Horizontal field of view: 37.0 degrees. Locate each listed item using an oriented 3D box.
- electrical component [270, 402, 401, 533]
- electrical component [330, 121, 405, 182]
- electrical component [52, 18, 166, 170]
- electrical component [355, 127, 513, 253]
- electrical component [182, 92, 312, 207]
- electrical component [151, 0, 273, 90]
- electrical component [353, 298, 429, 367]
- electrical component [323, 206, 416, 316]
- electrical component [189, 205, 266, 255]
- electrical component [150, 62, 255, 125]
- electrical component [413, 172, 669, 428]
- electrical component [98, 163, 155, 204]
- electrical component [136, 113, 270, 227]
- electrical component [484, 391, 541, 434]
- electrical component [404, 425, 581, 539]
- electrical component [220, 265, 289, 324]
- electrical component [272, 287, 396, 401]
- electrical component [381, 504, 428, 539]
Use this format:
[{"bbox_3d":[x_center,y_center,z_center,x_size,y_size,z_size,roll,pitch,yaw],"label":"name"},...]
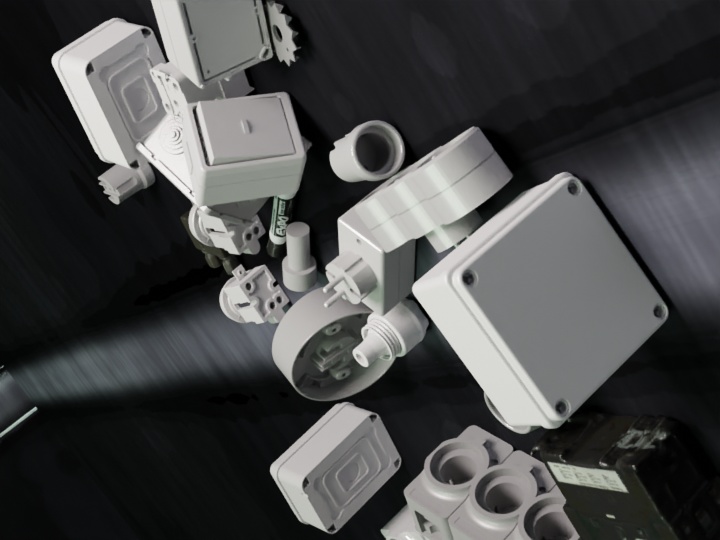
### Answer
[{"bbox_3d":[-0.024,0.195,1.074,0.057,0.113,0.078,10,133,51],"label":"electrical component"},{"bbox_3d":[0.003,-0.080,0.745,0.040,0.040,0.046,56,159,-12],"label":"electrical component"},{"bbox_3d":[-0.209,-0.154,0.946,0.057,0.078,0.113,21,142,41],"label":"electrical component"},{"bbox_3d":[0.055,-0.037,0.702,0.073,0.052,0.138,53,154,-6],"label":"electrical component"},{"bbox_3d":[-0.081,-0.094,0.810,0.061,0.096,0.061,113,144,-61],"label":"electrical component"},{"bbox_3d":[-0.107,-0.178,0.757,0.061,0.062,0.096,43,154,40],"label":"electrical component"},{"bbox_3d":[0.022,0.052,0.865,0.043,0.062,0.043,38,152,25],"label":"electrical component"},{"bbox_3d":[0.000,0.000,0.814,0.047,0.076,0.083,37,152,26],"label":"electrical component"},{"bbox_3d":[-0.126,-0.045,0.997,0.055,0.048,0.066,8,132,45],"label":"electrical component"},{"bbox_3d":[-0.124,-0.148,0.832,0.042,0.064,0.081,25,145,41],"label":"electrical component"},{"bbox_3d":[0.106,0.018,0.628,0.108,0.109,0.056,54,157,-7],"label":"electrical component"},{"bbox_3d":[-0.243,-0.095,1.118,0.040,0.046,0.040,38,152,24],"label":"electrical component"},{"bbox_3d":[-0.122,-0.086,0.890,0.100,0.048,0.100,43,-172,16],"label":"electrical component"},{"bbox_3d":[0.120,0.081,0.750,0.048,0.055,0.066,28,147,39],"label":"electrical component"},{"bbox_3d":[0.120,0.197,0.867,0.150,0.089,0.061,25,145,42],"label":"electrical component"},{"bbox_3d":[-0.108,0.027,1.064,0.055,0.048,0.066,-15,112,54],"label":"electrical component"},{"bbox_3d":[-0.023,0.064,0.919,0.064,0.099,0.099,38,153,38],"label":"electrical component"},{"bbox_3d":[0.102,0.280,1.042,0.105,0.060,0.186,53,155,-6],"label":"electrical component"}]
